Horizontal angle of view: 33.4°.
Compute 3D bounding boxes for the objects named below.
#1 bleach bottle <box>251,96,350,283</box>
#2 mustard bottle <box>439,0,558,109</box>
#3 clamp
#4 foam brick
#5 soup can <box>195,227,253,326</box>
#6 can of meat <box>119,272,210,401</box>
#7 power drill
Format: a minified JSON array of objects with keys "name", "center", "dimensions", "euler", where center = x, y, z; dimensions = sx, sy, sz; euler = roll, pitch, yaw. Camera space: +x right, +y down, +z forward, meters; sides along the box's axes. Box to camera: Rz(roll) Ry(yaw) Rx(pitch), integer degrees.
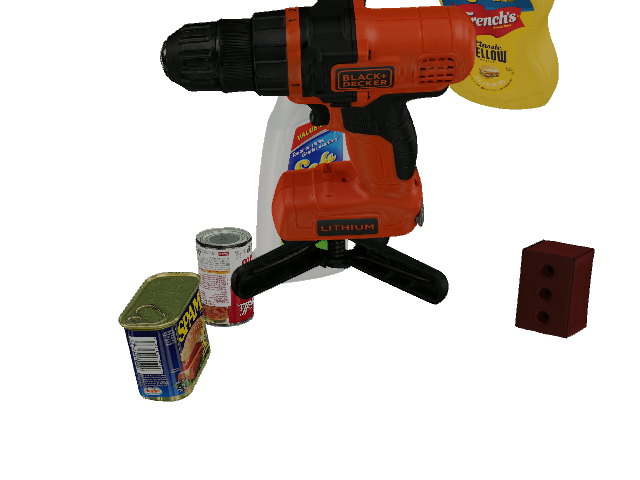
[{"name":"bleach bottle","center":[-0.020,-0.084,1.071],"dimensions":[0.102,0.251,0.068],"euler":[-9,28,-17]},{"name":"mustard bottle","center":[0.145,-0.196,0.881],"dimensions":[0.096,0.058,0.191],"euler":[17,-34,26]},{"name":"clamp","center":[0.023,0.006,0.887],"dimensions":[0.164,0.036,0.210],"euler":[5,20,4]},{"name":"foam brick","center":[0.216,0.044,0.983],"dimensions":[0.053,0.078,0.051],"euler":[11,17,32]},{"name":"soup can","center":[-0.114,0.042,1.265],"dimensions":[0.068,0.102,0.068],"euler":[0,20,0]},{"name":"can of meat","center":[-0.142,0.090,1.001],"dimensions":[0.057,0.084,0.102],"euler":[-1,26,13]},{"name":"power drill","center":[0.000,-0.072,0.680],"dimensions":[0.184,0.057,0.188],"euler":[-1,-33,1]}]
